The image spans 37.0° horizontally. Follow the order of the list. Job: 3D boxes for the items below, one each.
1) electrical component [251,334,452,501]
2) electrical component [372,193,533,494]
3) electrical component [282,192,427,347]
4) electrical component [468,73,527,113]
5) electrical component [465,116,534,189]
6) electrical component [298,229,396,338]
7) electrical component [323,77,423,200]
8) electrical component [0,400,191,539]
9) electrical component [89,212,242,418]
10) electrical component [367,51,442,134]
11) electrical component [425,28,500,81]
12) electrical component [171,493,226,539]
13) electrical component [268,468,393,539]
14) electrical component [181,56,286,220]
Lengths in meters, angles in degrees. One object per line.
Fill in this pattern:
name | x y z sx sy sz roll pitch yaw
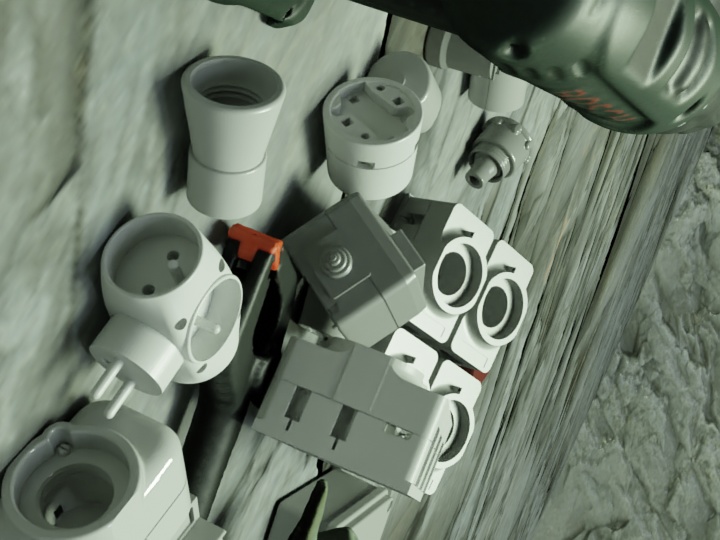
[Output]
electrical component | 0.003 0.086 0.624 0.150 0.089 0.061 68 45 -75
electrical component | 0.046 0.054 0.771 0.105 0.060 0.186 36 75 -40
electrical component | 0.000 0.000 0.609 0.061 0.061 0.096 -34 164 -2
electrical component | 0.106 -0.162 0.793 0.043 0.043 0.081 -49 153 -43
electrical component | 0.109 -0.092 0.880 0.062 0.048 0.048 -49 154 -29
electrical component | 0.001 0.013 0.698 0.077 0.043 0.079 -65 161 -9
electrical component | 0.006 -0.073 0.607 0.055 0.055 0.047 -55 160 -34
electrical component | -0.119 0.106 0.462 0.095 0.054 0.059 -53 156 -38
electrical component | -0.090 0.028 0.468 0.079 0.044 0.077 -58 159 -26
electrical component | 0.030 -0.103 0.657 0.040 0.040 0.078 -66 161 -6
electrical component | 0.072 -0.148 0.711 0.040 0.046 0.040 -54 156 -36
electrical component | -0.122 0.166 0.504 0.121 0.063 0.078 -51 155 -40
electrical component | -0.031 0.219 0.816 0.109 0.056 0.108 -11 121 -68
electrical component | -0.058 -0.055 0.473 0.044 0.044 0.065 -48 158 -45
